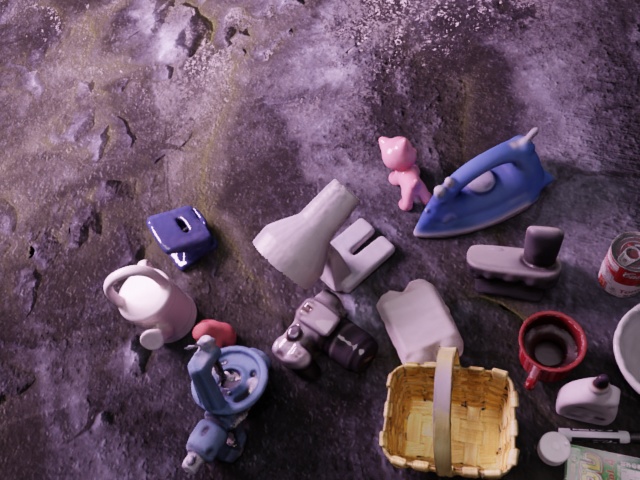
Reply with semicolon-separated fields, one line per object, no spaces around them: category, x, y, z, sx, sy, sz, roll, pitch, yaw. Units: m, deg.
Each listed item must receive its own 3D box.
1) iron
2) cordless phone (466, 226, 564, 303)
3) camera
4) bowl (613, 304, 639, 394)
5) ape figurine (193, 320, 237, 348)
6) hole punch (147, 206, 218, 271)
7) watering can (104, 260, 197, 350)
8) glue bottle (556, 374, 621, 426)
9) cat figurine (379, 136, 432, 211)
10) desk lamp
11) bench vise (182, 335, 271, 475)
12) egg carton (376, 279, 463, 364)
iron;0.272;-0.098;0.993;0.258;0.142;0.118;-28;58;-3
cordless phone;0.304;0.017;0.895;0.147;0.185;0.094;4;62;16
camera;0.014;0.167;0.933;0.136;0.101;0.143;31;73;27
bowl;0.506;0.172;0.822;0.167;0.075;0.167;-6;60;11
ape figurine;-0.189;0.167;0.989;0.076;0.092;0.077;-15;59;6
hole punch;-0.267;-0.016;1.112;0.101;0.091;0.108;-36;59;-7
watering can;-0.293;0.106;0.989;0.101;0.194;0.172;-41;60;-10
glue bottle;0.370;0.211;0.776;0.078;0.173;0.037;11;65;20
cat figurine;0.156;-0.136;1.058;0.067;0.118;0.127;-22;58;2
desk lamp;0.009;0.003;0.960;0.203;0.214;0.117;-41;60;-10
bench vise;-0.147;0.242;0.861;0.121;0.220;0.207;-2;61;13
egg carton;0.162;0.139;0.930;0.107;0.069;0.150;-24;58;0
